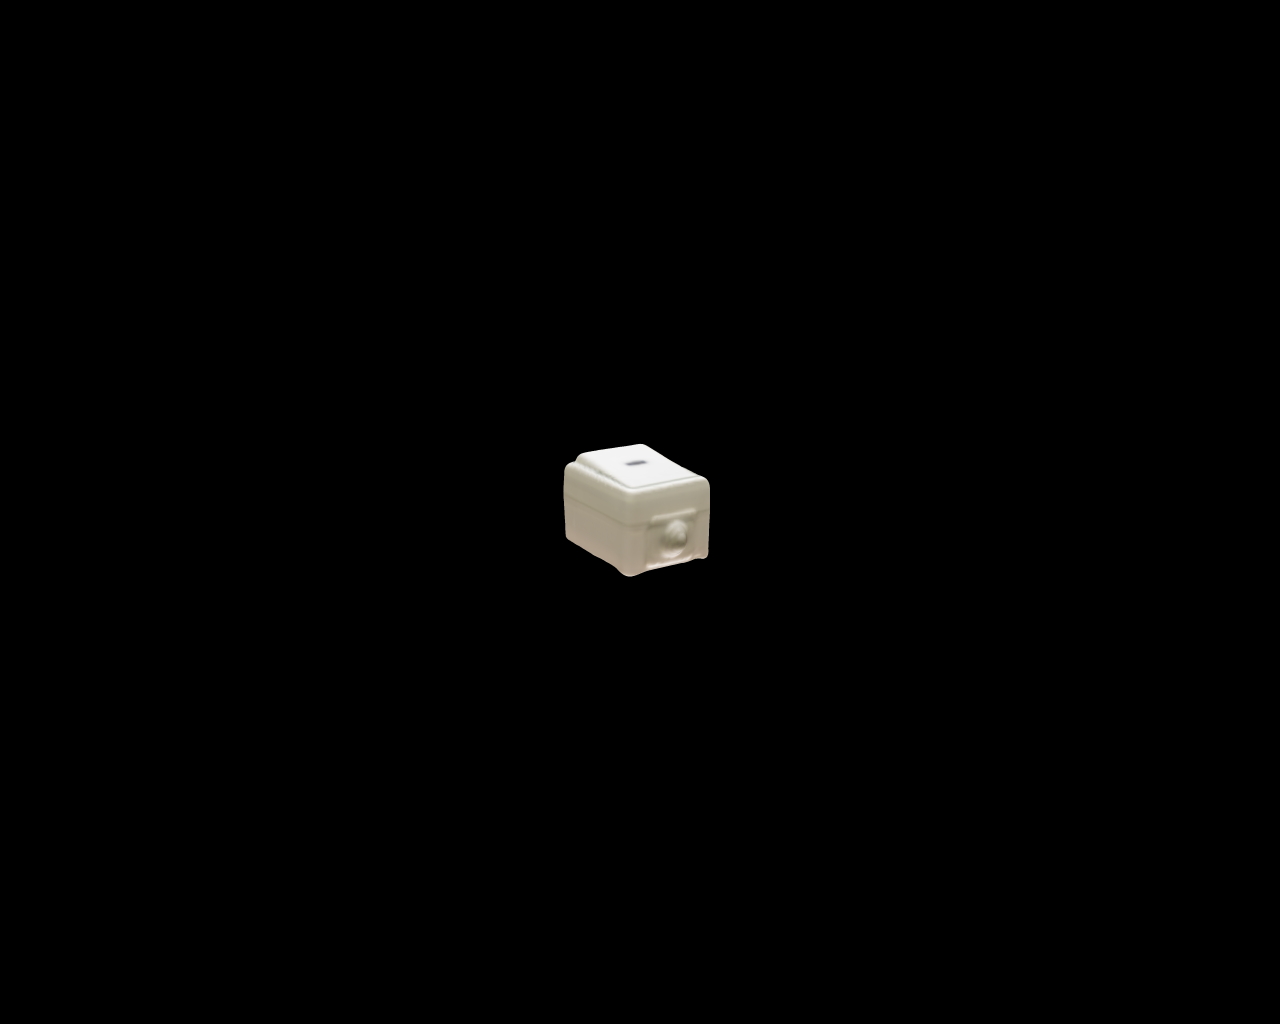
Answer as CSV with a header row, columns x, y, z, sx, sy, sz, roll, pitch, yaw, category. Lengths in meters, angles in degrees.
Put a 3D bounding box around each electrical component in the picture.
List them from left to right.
x,y,z,sx,sy,sz,roll,pitch,yaw,category
0.001,-0.003,0.650,0.062,0.061,0.096,-11,21,-30,electrical component
